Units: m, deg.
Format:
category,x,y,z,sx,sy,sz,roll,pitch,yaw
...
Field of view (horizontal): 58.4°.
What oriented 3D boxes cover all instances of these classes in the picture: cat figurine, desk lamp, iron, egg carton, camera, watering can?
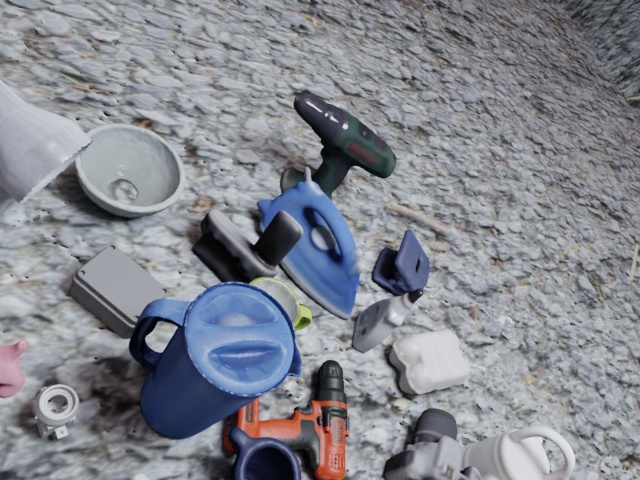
category,x,y,z,sx,sy,sz,roll,pitch,yaw
cat figurine,-0.392,0.136,0.634,0.128,0.117,0.067,-6,63,-37
desk lamp,-0.413,-0.117,0.731,0.203,0.213,0.118,37,46,-7
iron,0.009,0.004,0.991,0.119,0.141,0.258,-27,78,-43
egg carton,0.197,0.217,1.023,0.151,0.069,0.107,-2,61,-36
camera,0.195,0.346,0.908,0.143,0.100,0.137,36,46,-9
watering can,0.317,0.362,0.916,0.101,0.193,0.173,39,45,-5

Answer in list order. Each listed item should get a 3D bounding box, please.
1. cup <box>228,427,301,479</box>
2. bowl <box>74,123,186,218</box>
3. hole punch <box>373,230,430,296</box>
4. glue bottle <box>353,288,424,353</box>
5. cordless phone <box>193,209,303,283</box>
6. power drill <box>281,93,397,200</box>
category,x,y,z,sx,sy,sz,roll,pitch,yaw
cup,-0.092,0.303,0.743,0.117,0.094,0.092,51,46,6
bowl,-0.300,-0.096,0.892,0.168,0.074,0.167,18,51,-24
hole punch,0.172,0.050,1.108,0.101,0.091,0.109,35,46,-10
glue bottle,0.117,0.125,0.959,0.037,0.172,0.078,29,47,-14
cordless phone,-0.105,-0.013,0.892,0.147,0.184,0.094,42,45,-2
power drill,0.014,-0.153,1.057,0.230,0.208,0.075,20,50,-23
